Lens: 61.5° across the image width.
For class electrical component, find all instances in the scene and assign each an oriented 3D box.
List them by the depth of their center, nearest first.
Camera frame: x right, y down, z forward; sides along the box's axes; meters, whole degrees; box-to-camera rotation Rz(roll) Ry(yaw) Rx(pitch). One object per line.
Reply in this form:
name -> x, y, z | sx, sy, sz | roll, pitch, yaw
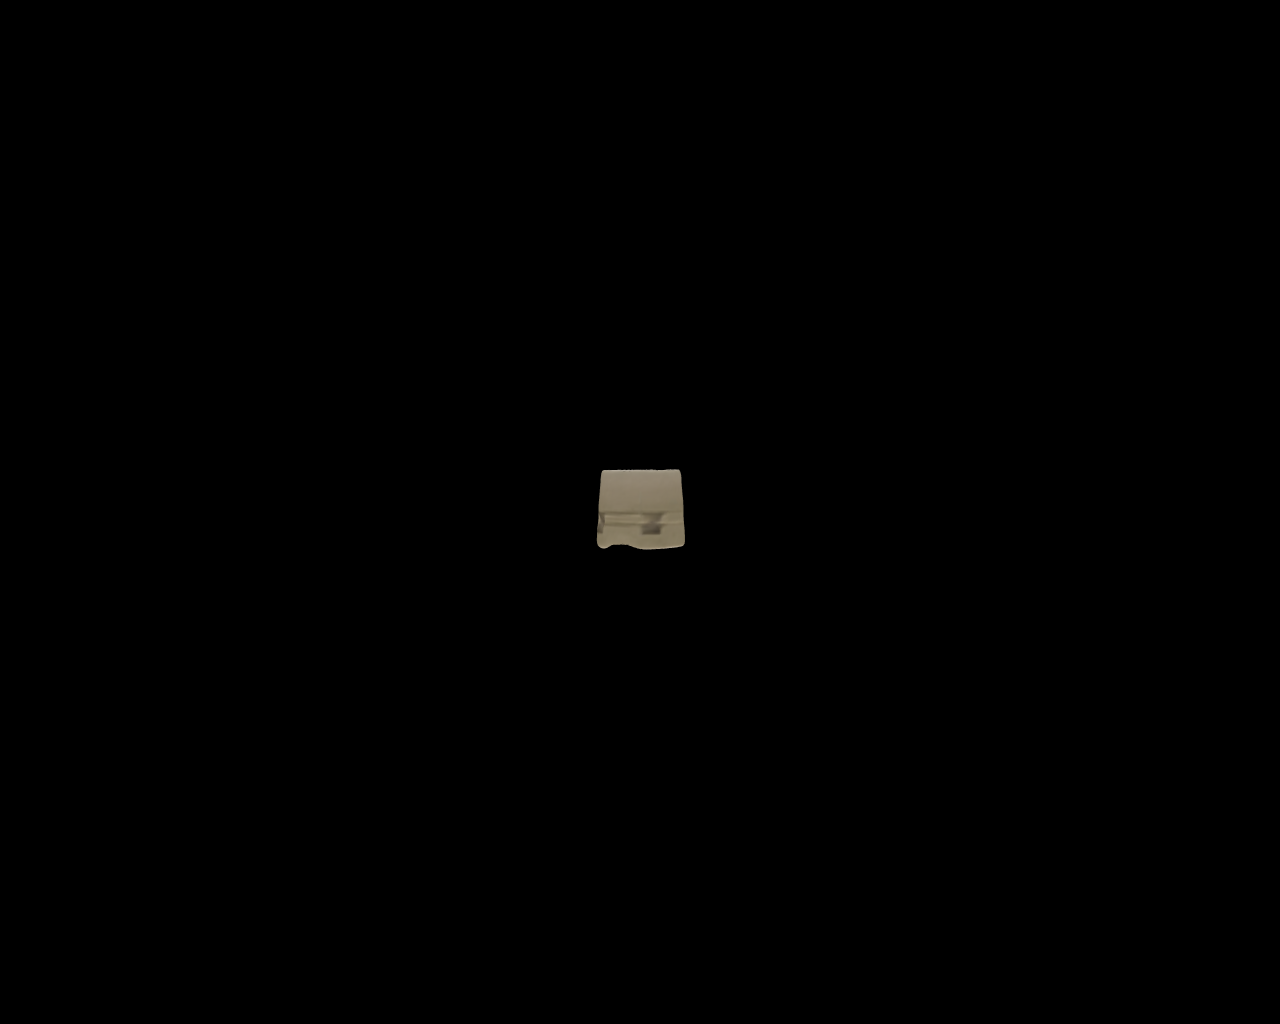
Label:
electrical component -> 0.001, -0.003, 0.650 | 0.055, 0.047, 0.055 | 0, 2, 0
